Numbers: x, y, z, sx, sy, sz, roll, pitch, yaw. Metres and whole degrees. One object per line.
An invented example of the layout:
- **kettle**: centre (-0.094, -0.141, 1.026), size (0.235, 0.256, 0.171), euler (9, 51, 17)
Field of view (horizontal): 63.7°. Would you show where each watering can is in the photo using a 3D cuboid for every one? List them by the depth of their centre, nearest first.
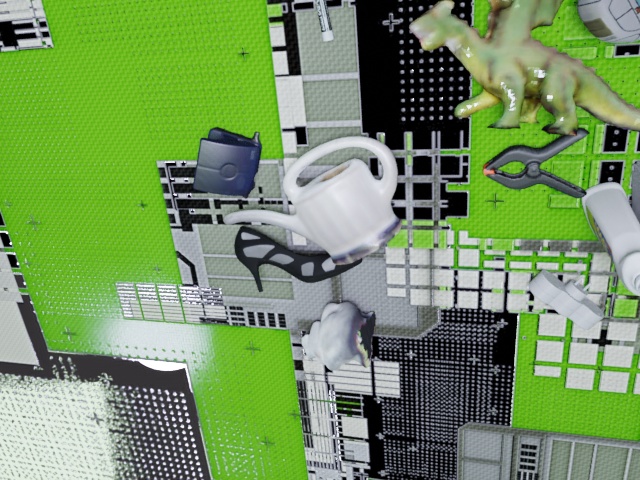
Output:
- **watering can**: centre (0.003, -0.049, 0.965), size (0.344, 0.106, 0.222), euler (-29, 103, 21)

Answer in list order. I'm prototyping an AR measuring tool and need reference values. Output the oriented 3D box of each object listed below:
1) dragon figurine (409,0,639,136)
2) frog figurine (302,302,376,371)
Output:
- **dragon figurine**: centre (0.339, -0.288, 0.783), size (0.410, 0.124, 0.239), euler (3, 106, 4)
- **frog figurine**: centre (0.025, 0.198, 1.068), size (0.159, 0.122, 0.138), euler (-5, 80, 26)
